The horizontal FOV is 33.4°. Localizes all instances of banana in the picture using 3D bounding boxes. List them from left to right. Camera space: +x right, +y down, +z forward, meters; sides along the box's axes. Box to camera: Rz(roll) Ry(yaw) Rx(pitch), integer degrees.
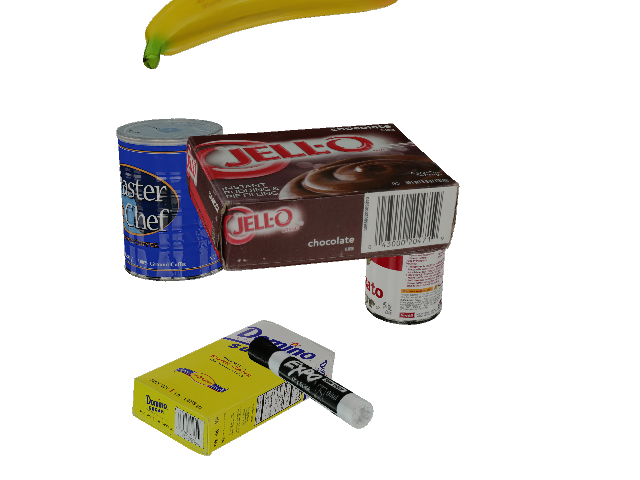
[{"bbox_3d":[-0.043,-0.160,0.746,0.197,0.070,0.037,-21,-36,-20],"label":"banana"}]

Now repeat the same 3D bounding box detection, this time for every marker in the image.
[{"bbox_3d":[-0.010,0.093,0.718,0.020,0.020,0.121,0,17,-40],"label":"marker"}]

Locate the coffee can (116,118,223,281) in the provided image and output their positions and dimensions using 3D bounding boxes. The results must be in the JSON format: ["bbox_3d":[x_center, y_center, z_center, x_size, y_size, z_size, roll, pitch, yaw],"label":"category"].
[{"bbox_3d":[-0.146,-0.042,1.053,0.103,0.140,0.103,0,17,0],"label":"coffee can"}]

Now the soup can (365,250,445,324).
[{"bbox_3d":[0.073,0.011,0.894,0.068,0.102,0.068,1,25,-1],"label":"soup can"}]

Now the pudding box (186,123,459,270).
[{"bbox_3d":[-0.002,-0.024,0.514,0.113,0.039,0.090,-3,26,-16],"label":"pudding box"}]

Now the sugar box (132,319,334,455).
[{"bbox_3d":[-0.076,0.129,0.979,0.093,0.048,0.175,22,30,32],"label":"sugar box"}]
